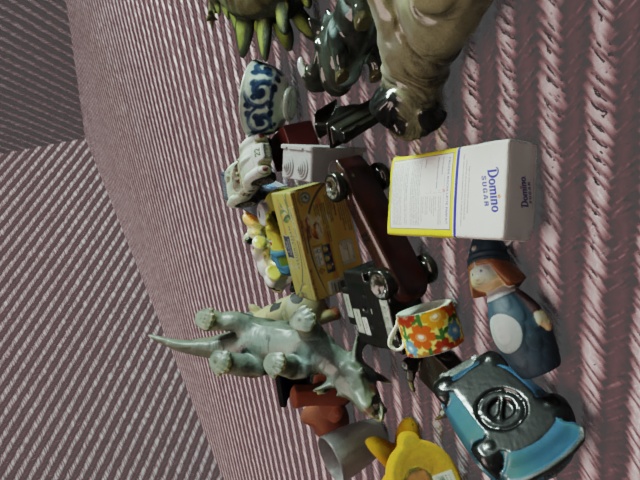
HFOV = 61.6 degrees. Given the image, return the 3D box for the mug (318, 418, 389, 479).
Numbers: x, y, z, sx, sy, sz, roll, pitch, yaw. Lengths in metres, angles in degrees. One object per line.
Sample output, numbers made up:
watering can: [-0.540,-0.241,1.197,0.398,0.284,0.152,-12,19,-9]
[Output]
mug: [0.059,0.353,0.919,0.081,0.107,0.109,64,157,17]

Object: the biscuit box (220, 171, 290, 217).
biscuit box: [-0.127,-0.091,1.045,0.203,0.059,0.062,29,130,54]

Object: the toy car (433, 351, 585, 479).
toy car: [0.197,0.202,0.575,0.162,0.109,0.102,43,159,58]

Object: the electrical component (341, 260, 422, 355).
electrical component: [0.086,0.089,0.757,0.134,0.058,0.114,4,108,62]

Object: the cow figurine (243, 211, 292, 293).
cow figurine: [-0.105,0.020,1.070,0.167,0.068,0.098,63,158,19]

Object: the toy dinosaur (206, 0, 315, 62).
toy dinosaur: [-0.096,-0.366,0.772,0.472,0.105,0.198,39,143,55]

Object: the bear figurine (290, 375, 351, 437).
bear figurine: [-0.001,0.297,0.985,0.120,0.132,0.195,-94,13,-48]

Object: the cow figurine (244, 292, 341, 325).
cow figurine: [-0.062,0.142,0.994,0.195,0.127,0.085,-27,78,61]

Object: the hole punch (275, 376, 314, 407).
hole punch: [-0.042,0.264,1.099,0.116,0.092,0.142,-93,-7,-69]

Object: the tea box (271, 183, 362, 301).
tea box: [-0.002,-0.002,0.822,0.068,0.098,0.169,3,108,61]

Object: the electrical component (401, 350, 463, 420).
electrical component: [0.153,0.182,0.701,0.102,0.045,0.078,48,147,38]

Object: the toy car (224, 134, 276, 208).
toy car: [-0.120,-0.109,0.893,0.202,0.056,0.073,144,120,-64]

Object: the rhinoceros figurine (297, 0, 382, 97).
rhinoceros figurine: [0.028,-0.240,0.643,0.112,0.073,0.190,62,152,15]

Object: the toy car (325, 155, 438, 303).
toy car: [0.073,-0.015,0.680,0.202,0.089,0.053,64,150,13]

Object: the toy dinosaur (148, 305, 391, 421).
toy dinosaur: [-0.071,0.177,0.869,0.405,0.192,0.131,4,69,32]

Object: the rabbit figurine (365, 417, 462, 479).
rabbit figurine: [0.130,0.353,0.785,0.162,0.122,0.173,58,169,30]

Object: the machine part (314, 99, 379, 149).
machine part: [0.031,-0.155,0.703,0.039,0.084,0.139,56,173,-24]

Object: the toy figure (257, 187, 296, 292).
toy figure: [-0.050,-0.003,0.934,0.082,0.089,0.180,12,125,64]

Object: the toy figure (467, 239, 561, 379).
toy figure: [0.191,0.061,0.546,0.064,0.057,0.154,-29,76,24]

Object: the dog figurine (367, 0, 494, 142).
dog figurine: [0.115,-0.185,0.512,0.172,0.121,0.190,31,146,57]
